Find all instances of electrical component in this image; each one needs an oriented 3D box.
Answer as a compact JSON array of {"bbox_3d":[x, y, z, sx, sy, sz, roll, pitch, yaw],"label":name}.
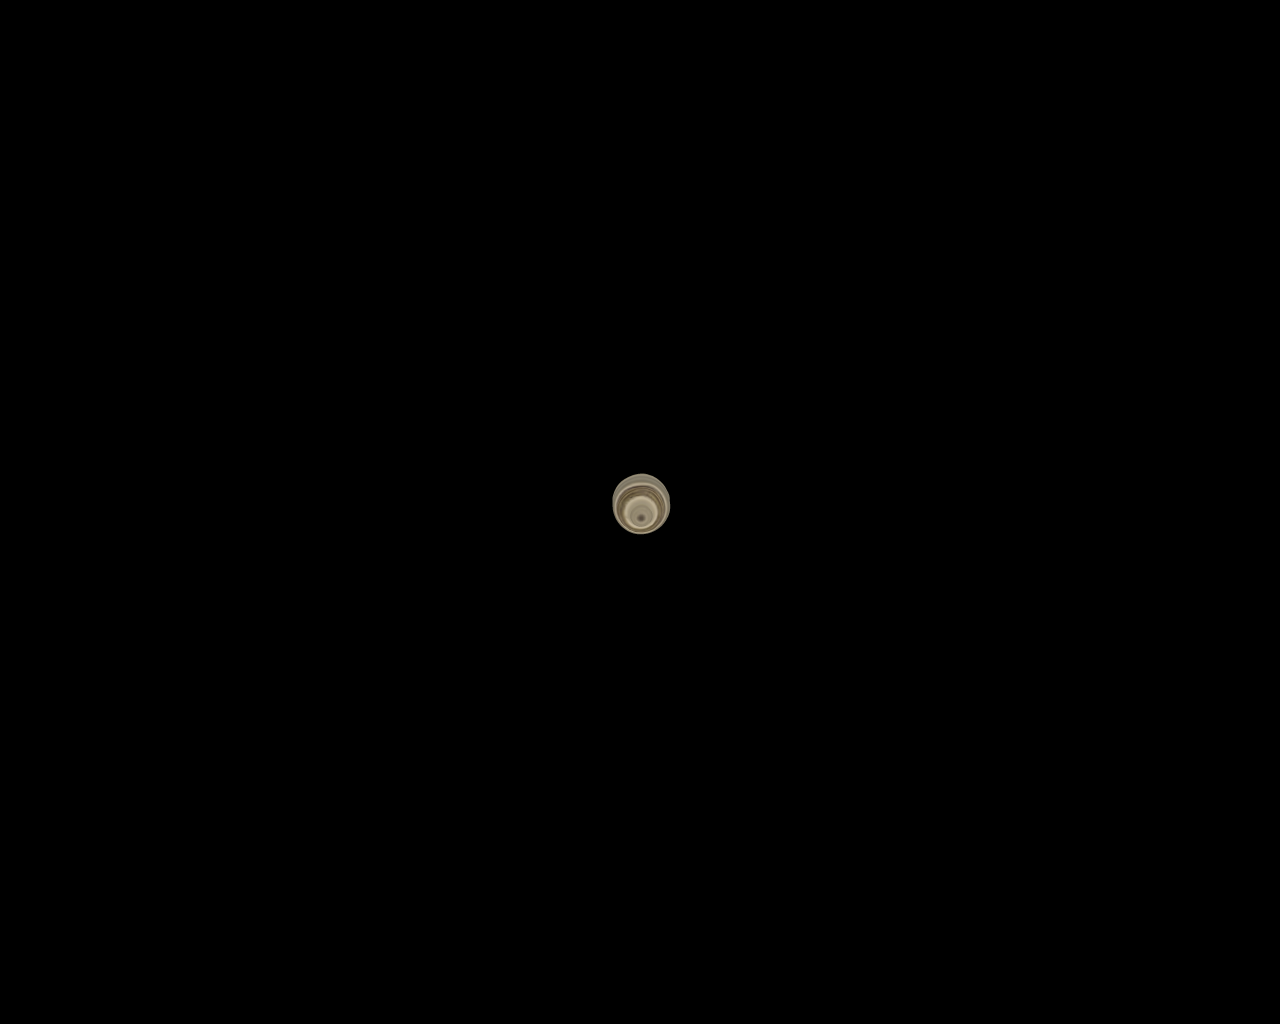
[{"bbox_3d":[0.001,-0.003,0.650,0.035,0.035,0.061,0,12,0],"label":"electrical component"}]
